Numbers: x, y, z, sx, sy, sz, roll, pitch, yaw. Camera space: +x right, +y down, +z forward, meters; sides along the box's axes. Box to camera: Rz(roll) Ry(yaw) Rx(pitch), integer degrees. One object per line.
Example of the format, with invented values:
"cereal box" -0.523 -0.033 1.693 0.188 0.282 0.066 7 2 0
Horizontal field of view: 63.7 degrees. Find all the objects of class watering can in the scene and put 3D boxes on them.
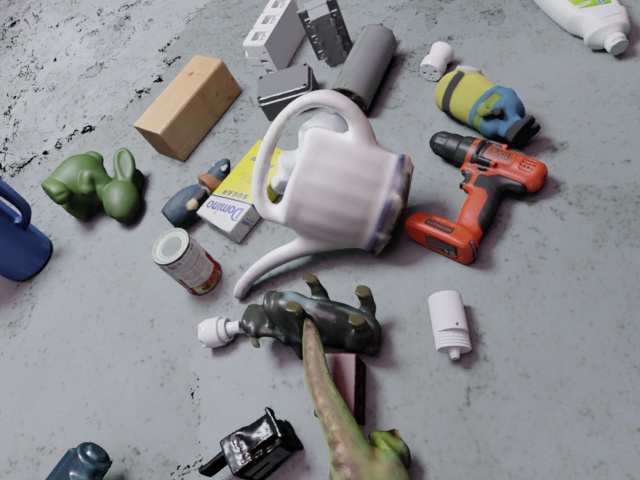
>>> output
"watering can" 0.002 -0.038 0.753 0.224 0.106 0.342 18 111 -1

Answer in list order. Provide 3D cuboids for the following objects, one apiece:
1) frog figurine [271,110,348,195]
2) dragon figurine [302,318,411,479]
"frog figurine" -0.004 -0.126 0.820 0.161 0.134 0.124 -37 56 -13
"dragon figurine" 0.035 0.252 0.461 0.122 0.239 0.416 -26 71 2
